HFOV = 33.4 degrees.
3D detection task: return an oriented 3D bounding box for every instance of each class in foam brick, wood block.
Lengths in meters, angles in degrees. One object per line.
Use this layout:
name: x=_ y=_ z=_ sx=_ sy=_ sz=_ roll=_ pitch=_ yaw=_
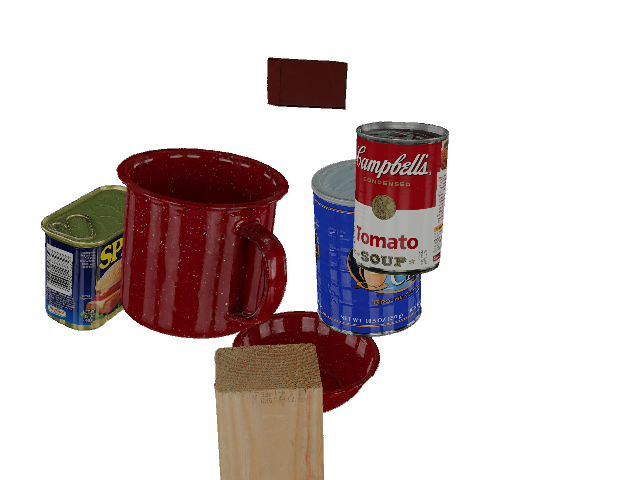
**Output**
foam brick: x=-0.015 y=-0.171 z=1.162 sx=0.078 sy=0.051 sz=0.053 roll=0 pitch=11 yaw=-17
wood block: x=-0.043 y=0.203 z=0.937 sx=0.090 sy=0.206 sz=0.091 roll=-2 pitch=19 yaw=-5

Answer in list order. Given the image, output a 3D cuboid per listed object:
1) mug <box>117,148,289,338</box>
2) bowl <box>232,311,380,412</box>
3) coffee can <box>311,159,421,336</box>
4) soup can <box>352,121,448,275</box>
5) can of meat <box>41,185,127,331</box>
mug: x=-0.060 y=0.006 z=0.585 sx=0.093 sy=0.081 sz=0.117 roll=-14 pitch=31 yaw=-43
bowl: x=-0.017 y=0.142 z=1.172 sx=0.162 sy=0.055 sz=0.162 roll=3 pitch=28 yaw=-2
coffee can: x=0.045 y=0.005 z=1.013 sx=0.103 sy=0.140 sz=0.103 roll=-2 pitch=26 yaw=1
soup can: x=0.058 y=-0.032 z=0.793 sx=0.068 sy=0.102 sz=0.068 roll=1 pitch=17 yaw=-1
can of meat: x=-0.180 y=0.014 z=0.871 sx=0.057 sy=0.084 sz=0.102 roll=19 pitch=30 yaw=19
